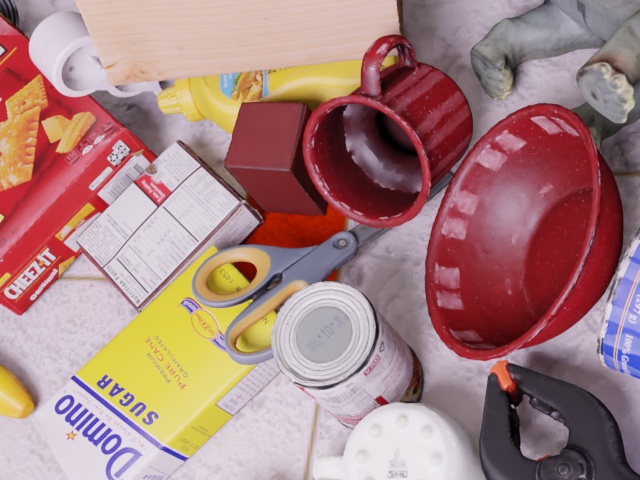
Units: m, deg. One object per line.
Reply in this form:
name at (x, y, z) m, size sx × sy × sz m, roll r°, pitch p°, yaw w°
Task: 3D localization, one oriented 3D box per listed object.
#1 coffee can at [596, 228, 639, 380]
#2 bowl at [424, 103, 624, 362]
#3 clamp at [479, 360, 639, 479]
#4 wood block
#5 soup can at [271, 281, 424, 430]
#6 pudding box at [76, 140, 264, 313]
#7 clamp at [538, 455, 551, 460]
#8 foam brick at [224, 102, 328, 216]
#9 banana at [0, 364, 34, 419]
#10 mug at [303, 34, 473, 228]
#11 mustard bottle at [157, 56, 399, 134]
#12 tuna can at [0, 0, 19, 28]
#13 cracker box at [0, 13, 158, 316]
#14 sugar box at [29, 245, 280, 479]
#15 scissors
coffee can at (0.238, 0.049, 0.582) m, size 0.140 × 0.102 × 0.102 m, roll 23°, pitch 76°, yaw 29°
bowl at (0.132, 0.001, 0.649) m, size 0.162 × 0.055 × 0.162 m, roll -45°, pitch 36°, yaw 45°
clamp at (0.131, 0.141, 0.579) m, size 0.120 × 0.039 × 0.172 m, roll -33°, pitch 45°, yaw -7°
wood block at (-0.050, -0.176, 0.724) m, size 0.206 × 0.091 × 0.090 m, roll -5°, pitch 50°, yaw 9°
soup can at (0.018, 0.074, 0.658) m, size 0.069 × 0.102 × 0.068 m, roll -9°, pitch 63°, yaw 18°
pudding box at (-0.112, -0.006, 0.786) m, size 0.113 × 0.039 × 0.090 m, roll -46°, pitch 59°, yaw -2°
clamp at (0.182, 0.204, 0.568) m, size 0.164 × 0.036 × 0.210 m, roll -48°, pitch 55°, yaw -1°
foam brick at (-0.026, -0.056, 0.752) m, size 0.051 × 0.078 × 0.053 m, roll 6°, pitch 68°, yaw 22°
banana at (-0.302, 0.111, 0.810) m, size 0.198 × 0.037 × 0.069 m, roll -11°, pitch 83°, yaw 19°
mug at (0.047, -0.077, 0.697) m, size 0.093 × 0.117 × 0.081 m, roll 11°, pitch 35°, yaw 31°
mustard bottle at (-0.033, -0.125, 0.798) m, size 0.192 × 0.058 × 0.096 m, roll -12°, pitch 54°, yaw 16°
tuna can at (-0.305, -0.187, 0.921) m, size 0.034 × 0.086 × 0.086 m, roll 26°, pitch 77°, yaw 31°
cracker box at (-0.252, -0.069, 0.852) m, size 0.164 × 0.072 × 0.214 m, roll -46°, pitch 58°, yaw -4°
sugar box at (-0.105, 0.097, 0.729) m, size 0.176 × 0.048 × 0.093 m, roll -43°, pitch 60°, yaw -4°
scissors at (-0.005, 0.001, 0.720) m, size 0.096 × 0.016 × 0.201 m, roll 30°, pitch 62°, yaw 24°
